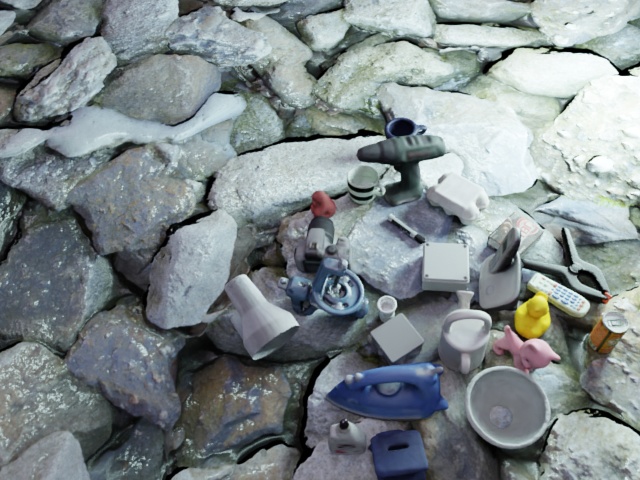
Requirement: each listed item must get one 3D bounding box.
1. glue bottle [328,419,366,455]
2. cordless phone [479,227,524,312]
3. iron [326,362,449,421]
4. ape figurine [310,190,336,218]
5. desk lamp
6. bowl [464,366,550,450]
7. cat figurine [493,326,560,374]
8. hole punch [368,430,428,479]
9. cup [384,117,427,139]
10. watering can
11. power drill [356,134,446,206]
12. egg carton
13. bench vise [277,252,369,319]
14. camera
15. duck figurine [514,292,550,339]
[{"bbox_3d":[0.050,0.381,1.121,0.078,0.173,0.037,-6,55,3],"label":"glue bottle"},{"bbox_3d":[0.415,0.067,1.287,0.094,0.185,0.147,4,56,10],"label":"cordless phone"},{"bbox_3d":[0.134,0.300,1.187,0.258,0.142,0.118,-5,55,4],"label":"iron"},{"bbox_3d":[0.002,-0.098,1.506,0.076,0.092,0.078,12,58,15],"label":"ape figurine"},{"bbox_3d":[-0.135,0.180,1.257,0.118,0.214,0.202,-33,58,-15],"label":"desk lamp"},{"bbox_3d":[0.375,0.348,1.166,0.167,0.075,0.167,-3,55,5],"label":"bowl"},{"bbox_3d":[0.436,0.231,1.213,0.067,0.118,0.127,-36,59,-17],"label":"cat figurine"},{"bbox_3d":[0.152,0.424,1.129,0.108,0.091,0.101,-9,55,1],"label":"hole punch"},{"bbox_3d":[0.239,-0.283,1.605,0.117,0.095,0.091,-8,55,1],"label":"cup"},{"bbox_3d":[0.304,0.190,1.210,0.101,0.194,0.172,-16,55,-4],"label":"watering can"},{"bbox_3d":[0.207,-0.185,1.471,0.229,0.209,0.075,-17,55,-5],"label":"power drill"},{"bbox_3d":[0.357,-0.110,1.487,0.150,0.069,0.107,34,65,26],"label":"egg carton"},{"bbox_3d":[0.003,0.110,1.285,0.207,0.220,0.121,-7,55,2],"label":"bench vise"},{"bbox_3d":[0.013,0.005,1.429,0.143,0.101,0.137,3,56,9],"label":"camera"},{"bbox_3d":[0.478,0.163,1.274,0.077,0.086,0.105,23,61,21],"label":"duck figurine"}]
